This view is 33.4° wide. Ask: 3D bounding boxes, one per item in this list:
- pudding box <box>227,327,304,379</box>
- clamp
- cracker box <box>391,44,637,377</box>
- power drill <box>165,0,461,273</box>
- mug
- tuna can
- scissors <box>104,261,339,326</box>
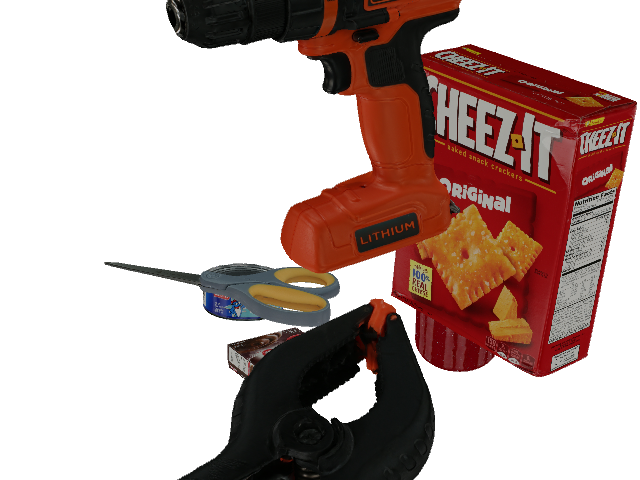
[{"bbox_3d":[-0.055,0.157,1.420,0.113,0.039,0.090,-14,23,-30],"label":"pudding box"},{"bbox_3d":[0.003,0.090,0.395,0.120,0.039,0.171,27,50,19],"label":"clamp"},{"bbox_3d":[0.139,-0.024,0.824,0.071,0.214,0.164,-18,34,-36],"label":"cracker box"},{"bbox_3d":[0.010,-0.078,0.601,0.184,0.188,0.057,-17,33,-22],"label":"power drill"},{"bbox_3d":[0.130,0.064,1.031,0.093,0.081,0.117,-9,39,-9],"label":"mug"},{"bbox_3d":[-0.079,0.053,1.101,0.086,0.034,0.086,3,17,-1],"label":"tuna can"},{"bbox_3d":[-0.071,0.030,0.880,0.202,0.016,0.096,16,25,29],"label":"scissors"}]
